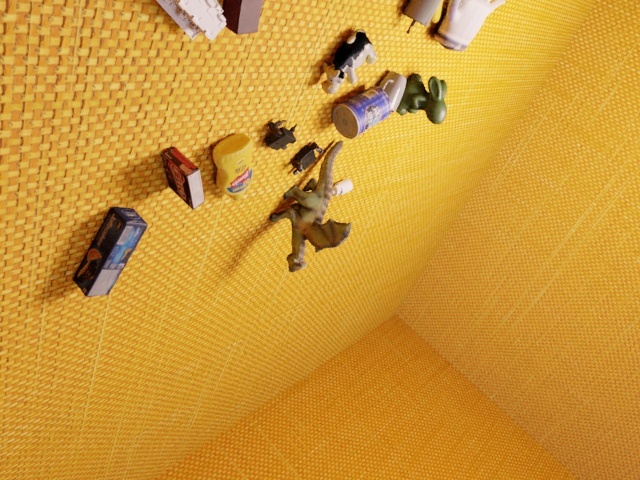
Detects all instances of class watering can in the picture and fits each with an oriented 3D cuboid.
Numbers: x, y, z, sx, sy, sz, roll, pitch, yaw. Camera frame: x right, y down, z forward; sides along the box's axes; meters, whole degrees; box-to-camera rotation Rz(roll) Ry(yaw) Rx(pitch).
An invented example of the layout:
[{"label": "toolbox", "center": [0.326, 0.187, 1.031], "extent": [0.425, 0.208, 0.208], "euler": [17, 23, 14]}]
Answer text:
[{"label": "watering can", "center": [0.465, -0.684, 1.581], "extent": [0.350, 0.105, 0.220], "euler": [-16, 141, -53]}]

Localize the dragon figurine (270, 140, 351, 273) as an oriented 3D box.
[{"label": "dragon figurine", "center": [0.005, -0.077, 1.532], "extent": [0.406, 0.246, 0.122], "euler": [-53, 151, 14]}]
